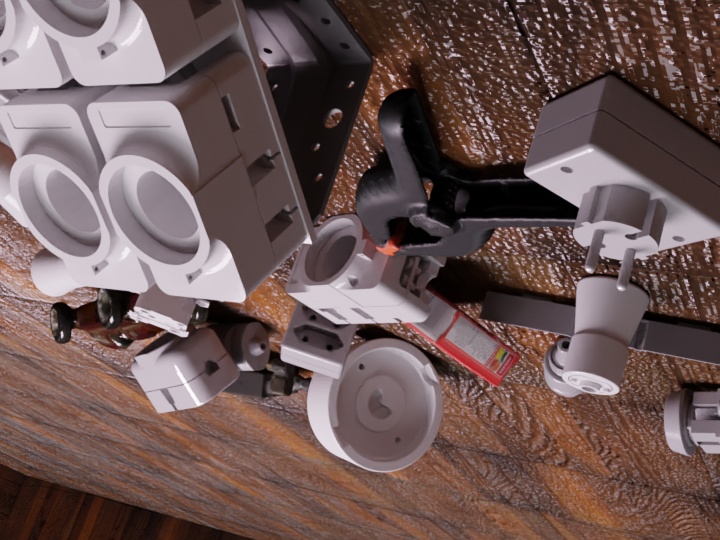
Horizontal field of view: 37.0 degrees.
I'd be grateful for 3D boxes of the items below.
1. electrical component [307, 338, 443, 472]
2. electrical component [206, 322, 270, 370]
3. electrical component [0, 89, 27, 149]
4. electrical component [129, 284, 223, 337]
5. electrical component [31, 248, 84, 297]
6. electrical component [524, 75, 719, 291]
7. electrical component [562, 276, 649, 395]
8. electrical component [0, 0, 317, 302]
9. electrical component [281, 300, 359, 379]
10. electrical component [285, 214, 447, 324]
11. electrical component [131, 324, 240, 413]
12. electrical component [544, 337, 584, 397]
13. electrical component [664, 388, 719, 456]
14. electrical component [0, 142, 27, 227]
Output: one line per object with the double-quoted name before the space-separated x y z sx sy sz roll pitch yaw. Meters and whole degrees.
"electrical component" 0.008 0.110 0.895 0.108 0.108 0.060 28 164 -24
"electrical component" -0.111 0.070 0.980 0.043 0.043 0.081 33 156 -34
"electrical component" -0.169 -0.104 0.547 0.063 0.078 0.121 30 173 46
"electrical component" -0.146 0.015 0.838 0.081 0.063 0.042 21 161 -7
"electrical component" -0.244 -0.002 0.917 0.065 0.044 0.044 -8 147 42
"electrical component" 0.117 -0.029 0.475 0.083 0.075 0.047 27 158 -23
"electrical component" 0.145 0.042 0.648 0.044 0.065 0.044 17 160 6
"electrical component" -0.101 -0.079 0.433 0.105 0.060 0.186 5 125 34
"electrical component" -0.027 0.045 0.809 0.047 0.065 0.076 18 160 2
"electrical component" 0.000 0.000 0.690 0.089 0.050 0.056 -4 150 47
"electrical component" -0.159 0.086 0.960 0.095 0.054 0.059 -17 107 52
"electrical component" 0.145 0.064 0.752 0.035 0.035 0.061 12 156 19
"electrical component" 0.248 0.107 0.758 0.055 0.048 0.066 -5 150 32
"electrical component" -0.244 -0.062 0.753 0.045 0.045 0.055 0 152 42
